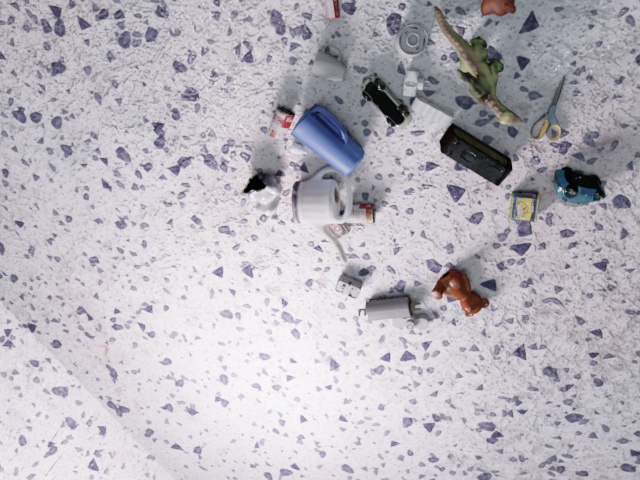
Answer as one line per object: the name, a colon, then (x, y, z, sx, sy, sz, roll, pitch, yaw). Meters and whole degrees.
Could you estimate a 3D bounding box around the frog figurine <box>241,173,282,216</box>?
frog figurine: (-0.197, -0.167, 1.888, 0.136, 0.125, 0.157, -28, 141, 16)

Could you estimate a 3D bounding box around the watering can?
watering can: (0.005, -0.091, 1.808, 0.224, 0.104, 0.349, -1, 86, 21)

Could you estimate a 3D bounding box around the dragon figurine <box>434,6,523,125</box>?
dragon figurine: (0.442, -0.490, 1.483, 0.408, 0.248, 0.120, 45, 122, -10)
